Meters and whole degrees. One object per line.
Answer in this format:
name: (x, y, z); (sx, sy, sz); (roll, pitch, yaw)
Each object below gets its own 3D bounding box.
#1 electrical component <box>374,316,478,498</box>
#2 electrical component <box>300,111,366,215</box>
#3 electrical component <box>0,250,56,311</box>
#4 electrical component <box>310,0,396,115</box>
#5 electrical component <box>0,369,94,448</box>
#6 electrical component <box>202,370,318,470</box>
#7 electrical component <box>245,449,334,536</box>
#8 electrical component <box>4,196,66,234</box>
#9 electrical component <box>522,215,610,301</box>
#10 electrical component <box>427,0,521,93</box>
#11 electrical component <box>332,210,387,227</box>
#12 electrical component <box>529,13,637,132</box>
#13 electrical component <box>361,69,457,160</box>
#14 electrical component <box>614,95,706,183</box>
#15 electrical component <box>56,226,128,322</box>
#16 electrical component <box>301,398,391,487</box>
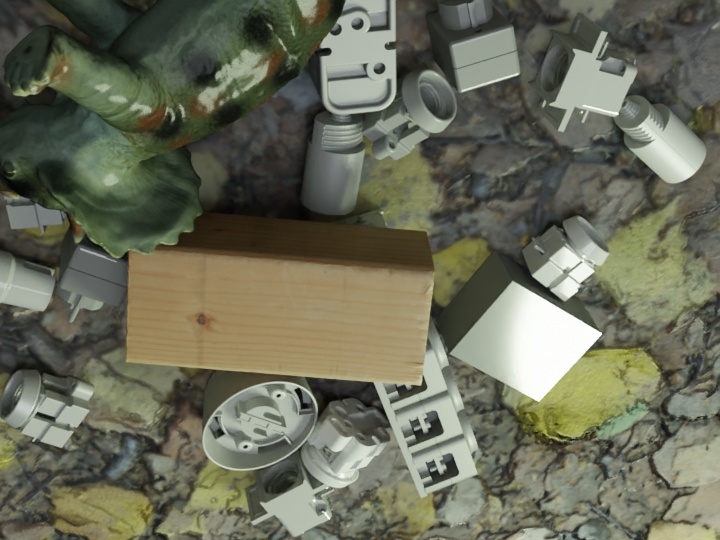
electrical component: (0.050, 0.103, 0.913); (0.062, 0.089, 0.150); (-21, 123, 0)
electrical component: (-0.019, -0.087, 0.809); (0.043, 0.043, 0.081); (2, 120, -15)
electrical component: (-0.258, 0.009, 0.812); (0.046, 0.040, 0.040); (18, 115, -28)
electrical component: (-0.007, -0.165, 0.755); (0.054, 0.059, 0.095); (-7, 122, -9)
electrical component: (-0.257, 0.109, 0.870); (0.055, 0.048, 0.066); (27, 112, -34)
electrical component: (-0.086, 0.120, 0.906); (0.099, 0.064, 0.099); (-6, 122, -10)
electrical component: (-0.060, 0.205, 0.977); (0.081, 0.042, 0.063); (-27, 125, 4)
electrical component: (-0.224, -0.059, 0.776); (0.055, 0.048, 0.066); (-4, 121, -2)
electrical component: (0.174, -0.013, 0.900); (0.066, 0.048, 0.055); (35, 115, -29)
electrical component: (0.077, -0.177, 0.763); (0.047, 0.065, 0.076); (-17, 123, -3)
electrical component: (0.000, 0.000, 0.855); (0.061, 0.061, 0.096); (-15, 123, -5)
electrical component: (0.172, -0.148, 0.819); (0.064, 0.042, 0.081); (9, 119, -22)
electrical component: (0.037, -0.117, 0.789); (0.048, 0.066, 0.055); (36, 141, -29)
electrical component: (0.234, -0.109, 0.856); (0.081, 0.043, 0.043); (35, 108, -29)
electrical component: (-0.203, 0.004, 0.806); (0.047, 0.065, 0.076); (21, 114, -24)
electrical component: (-0.015, 0.152, 0.943); (0.078, 0.058, 0.057); (-1, 133, -56)
